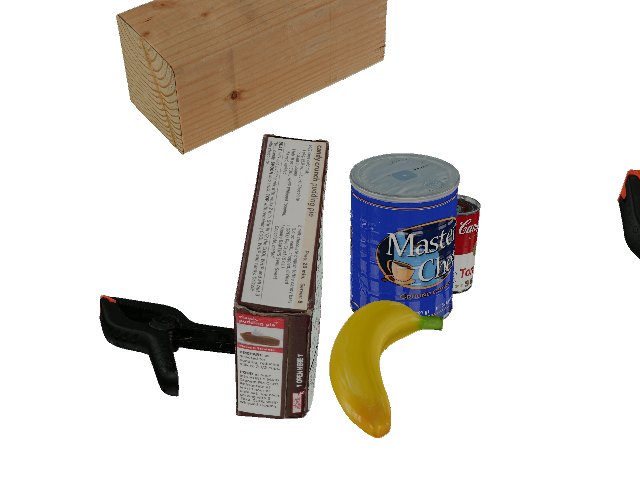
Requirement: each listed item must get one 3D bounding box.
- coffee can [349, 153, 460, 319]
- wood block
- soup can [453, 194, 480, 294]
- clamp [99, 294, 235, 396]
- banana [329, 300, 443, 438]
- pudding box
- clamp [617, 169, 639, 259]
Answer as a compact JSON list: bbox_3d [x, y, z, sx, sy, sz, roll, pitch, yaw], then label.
[{"bbox_3d":[0.079,0.000,1.025,0.103,0.140,0.103,-1,27,0],"label":"coffee can"},{"bbox_3d":[-0.052,-0.167,0.887,0.205,0.091,0.090,-28,53,-24],"label":"wood block"},{"bbox_3d":[0.148,0.004,1.249,0.068,0.102,0.068,2,22,-1],"label":"soup can"},{"bbox_3d":[-0.166,0.103,1.119,0.210,0.036,0.164,17,19,29],"label":"clamp"},{"bbox_3d":[0.042,0.086,0.812,0.070,0.037,0.197,7,23,16],"label":"banana"},{"bbox_3d":[-0.018,0.018,0.527,0.039,0.113,0.090,3,-42,1],"label":"pudding box"},{"bbox_3d":[0.267,0.012,0.702,0.120,0.039,0.171,-4,45,-24],"label":"clamp"}]
